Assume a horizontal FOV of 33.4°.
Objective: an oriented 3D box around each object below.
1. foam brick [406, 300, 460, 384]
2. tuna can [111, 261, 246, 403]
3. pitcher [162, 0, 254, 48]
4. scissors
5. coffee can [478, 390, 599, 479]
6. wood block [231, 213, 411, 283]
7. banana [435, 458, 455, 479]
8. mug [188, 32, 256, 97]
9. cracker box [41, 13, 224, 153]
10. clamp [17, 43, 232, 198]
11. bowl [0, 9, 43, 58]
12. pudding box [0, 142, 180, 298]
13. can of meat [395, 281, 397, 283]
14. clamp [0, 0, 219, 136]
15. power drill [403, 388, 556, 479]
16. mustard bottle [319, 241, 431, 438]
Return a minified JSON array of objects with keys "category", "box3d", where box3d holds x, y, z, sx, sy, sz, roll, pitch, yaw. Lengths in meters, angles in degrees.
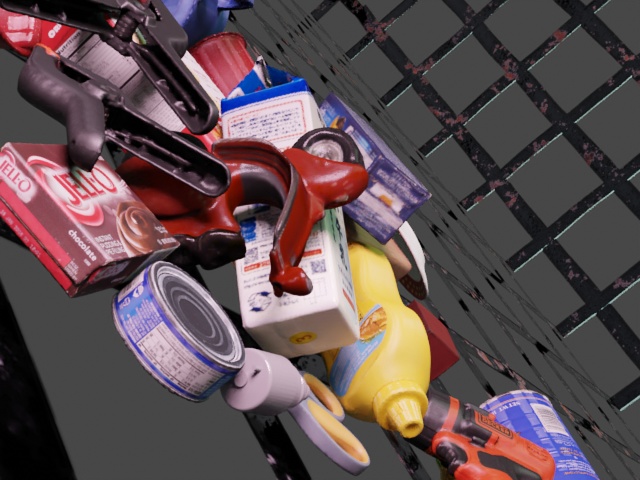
[{"category":"foam brick","box3d":[0.082,0.106,1.005,0.051,0.078,0.053,45,12,-28]},{"category":"tuna can","box3d":[-0.085,0.055,0.649,0.086,0.034,0.086,47,12,-13]},{"category":"pitcher","box3d":[-0.158,-0.257,1.124,0.149,0.145,0.242,47,9,0]},{"category":"scissors","box3d":[-0.035,0.092,0.762,0.201,0.016,0.096,46,10,-16]},{"category":"coffee can","box3d":[0.206,0.227,1.015,0.102,0.103,0.140,41,14,-36]},{"category":"wood block","box3d":[-0.006,0.002,0.976,0.090,0.091,0.205,55,12,25]},{"category":"banana","box3d":[0.163,0.260,0.914,0.198,0.037,0.069,53,14,16]},{"category":"mug","box3d":[-0.109,-0.164,1.146,0.117,0.093,0.081,-3,57,-56]},{"category":"cracker box","box3d":[-0.151,-0.134,0.915,0.214,0.072,0.164,50,12,6]},{"category":"clamp","box3d":[-0.134,-0.077,0.690,0.120,0.039,0.172,22,17,-44]},{"category":"bowl","box3d":[-0.243,-0.197,0.720,0.162,0.055,0.162,-13,90,-86]},{"category":"pudding box","box3d":[-0.142,-0.014,0.639,0.090,0.039,0.113,49,10,5]},{"category":"can of meat","box3d":[0.038,0.013,1.193,0.084,0.057,0.102,47,12,-21]},{"category":"clamp","box3d":[-0.148,-0.158,0.768,0.164,0.036,0.210,32,19,-22]},{"category":"power drill","box3d":[0.109,0.184,0.839,0.184,0.057,0.187,26,20,-4]},{"category":"mustard bottle","box3d":[0.042,0.087,0.847,0.058,0.096,0.192,23,22,-28]}]
